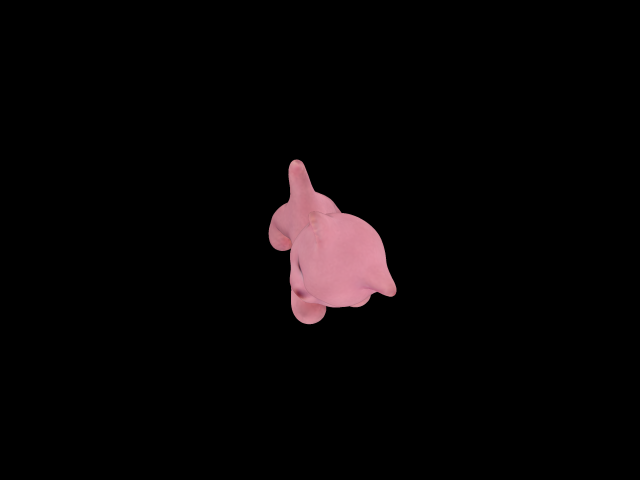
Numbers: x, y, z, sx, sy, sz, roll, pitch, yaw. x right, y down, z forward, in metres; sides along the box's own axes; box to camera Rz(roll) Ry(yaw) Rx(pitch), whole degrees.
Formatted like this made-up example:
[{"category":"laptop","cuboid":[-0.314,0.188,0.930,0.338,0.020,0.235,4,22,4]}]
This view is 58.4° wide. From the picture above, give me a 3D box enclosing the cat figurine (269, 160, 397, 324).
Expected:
[{"category":"cat figurine","cuboid":[0.004,0.001,0.400,0.067,0.118,0.127,-18,61,-10]}]
